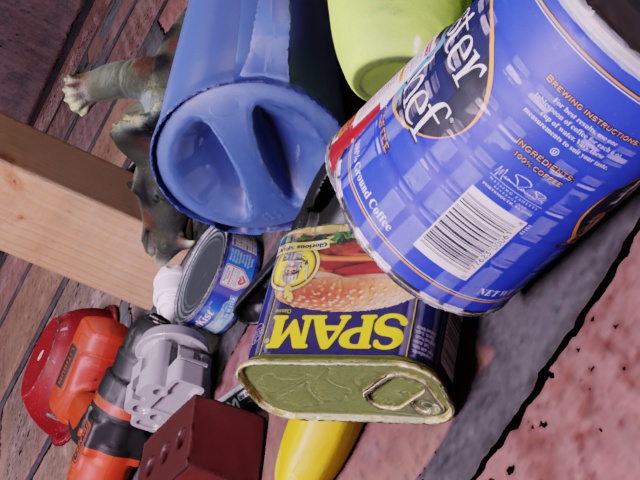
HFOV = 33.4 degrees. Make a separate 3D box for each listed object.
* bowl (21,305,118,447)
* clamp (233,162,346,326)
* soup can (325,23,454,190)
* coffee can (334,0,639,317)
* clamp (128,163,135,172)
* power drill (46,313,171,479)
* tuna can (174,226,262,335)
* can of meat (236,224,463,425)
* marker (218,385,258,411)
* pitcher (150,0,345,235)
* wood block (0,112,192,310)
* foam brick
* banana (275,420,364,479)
[{"bbox_3d":[-0.274,0.135,1.138,0.162,0.055,0.162,-49,27,34],"label":"bowl"},{"bbox_3d":[-0.005,0.001,0.687,0.171,0.039,0.120,-62,27,-4],"label":"clamp"},{"bbox_3d":[0.058,-0.059,0.565,0.102,0.068,0.068,-41,32,45],"label":"soup can"},{"bbox_3d":[0.086,-0.048,0.444,0.141,0.102,0.103,-48,27,37],"label":"coffee can"},{"bbox_3d":[-0.163,-0.091,1.147,0.210,0.036,0.164,-51,26,30],"label":"clamp"},{"bbox_3d":[-0.183,0.128,0.921,0.184,0.057,0.188,-66,21,6],"label":"power drill"},{"bbox_3d":[-0.080,0.030,0.831,0.086,0.033,0.086,-49,26,35],"label":"tuna can"},{"bbox_3d":[0.020,0.039,0.521,0.102,0.057,0.084,-2,53,24],"label":"can of meat"},{"bbox_3d":[-0.057,0.110,0.715,0.121,0.020,0.020,-39,33,48],"label":"marker"},{"bbox_3d":[-0.044,-0.137,0.782,0.149,0.145,0.243,-29,38,24],"label":"pitcher"},{"bbox_3d":[-0.232,-0.026,1.008,0.090,0.205,0.091,-55,24,25],"label":"wood block"},{"bbox_3d":[-0.077,0.143,0.680,0.078,0.051,0.053,-45,29,40],"label":"foam brick"},{"bbox_3d":[0.010,0.062,0.587,0.070,0.037,0.198,-4,63,64],"label":"banana"}]
